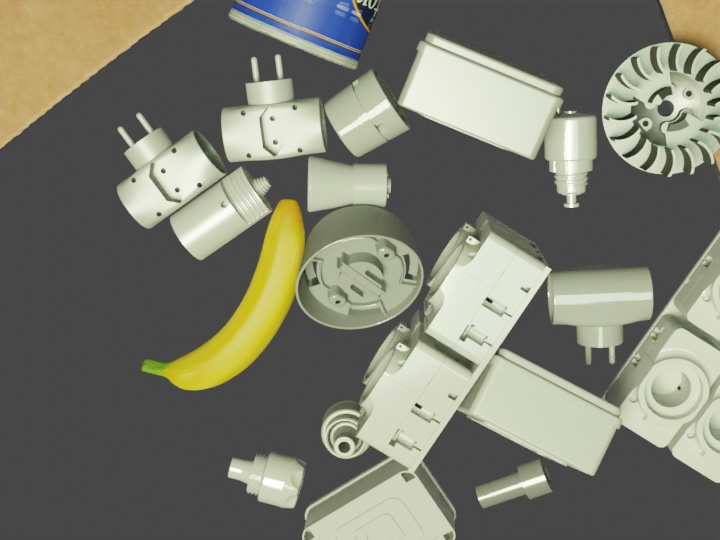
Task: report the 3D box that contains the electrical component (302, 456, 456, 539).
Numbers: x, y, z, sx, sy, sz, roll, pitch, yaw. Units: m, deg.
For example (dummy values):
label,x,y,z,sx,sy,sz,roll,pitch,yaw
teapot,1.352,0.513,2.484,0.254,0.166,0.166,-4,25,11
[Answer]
label,x,y,z,sx,sy,sz,roll,pitch,yaw
electrical component,0.017,0.210,0.900,0.113,0.057,0.078,-33,98,9

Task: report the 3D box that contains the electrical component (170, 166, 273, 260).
label,x,y,z,sx,sy,sz,roll,pitch,yaw
electrical component,-0.106,-0.048,0.859,0.081,0.043,0.043,-34,98,9

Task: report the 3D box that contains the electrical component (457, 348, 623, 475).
label,x,y,z,sx,sy,sz,roll,pitch,yaw
electrical component,0.134,0.108,0.843,0.109,0.109,0.056,27,84,-3

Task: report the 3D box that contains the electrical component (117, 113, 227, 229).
label,x,y,z,sx,sy,sz,roll,pitch,yaw
electrical component,-0.160,-0.086,0.854,0.077,0.043,0.079,-34,98,9

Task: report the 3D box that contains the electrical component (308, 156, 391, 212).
label,x,y,z,sx,sy,sz,roll,pitch,yaw
electrical component,-0.009,-0.067,0.852,0.065,0.044,0.044,1,102,-2

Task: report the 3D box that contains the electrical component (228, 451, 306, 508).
label,x,y,z,sx,sy,sz,roll,pitch,yaw
electrical component,-0.079,0.173,0.905,0.062,0.043,0.043,14,102,1

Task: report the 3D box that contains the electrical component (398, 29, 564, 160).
label,x,y,z,sx,sy,sz,roll,pitch,yaw
electrical component,0.088,-0.132,0.798,0.109,0.108,0.056,22,105,-2

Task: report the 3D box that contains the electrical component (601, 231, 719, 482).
label,x,y,z,sx,sy,sz,roll,pitch,yaw
electrical component,0.293,0.063,0.853,0.105,0.060,0.186,32,102,-4

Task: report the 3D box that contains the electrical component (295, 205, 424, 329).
label,x,y,z,sx,sy,sz,roll,pitch,yaw
electrical component,0.000,0.000,0.844,0.099,0.064,0.099,0,124,0

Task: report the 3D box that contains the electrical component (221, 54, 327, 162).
label,x,y,z,sx,sy,sz,roll,pitch,yaw
electrical component,-0.069,-0.128,0.841,0.077,0.043,0.079,-6,102,4

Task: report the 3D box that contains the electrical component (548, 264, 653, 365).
label,x,y,z,sx,sy,sz,roll,pitch,yaw
electrical component,0.192,0.038,0.861,0.077,0.044,0.079,-3,102,4

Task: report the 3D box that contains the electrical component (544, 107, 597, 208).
label,x,y,z,sx,sy,sz,roll,pitch,yaw
electrical component,0.164,-0.088,0.838,0.040,0.040,0.078,-3,102,4

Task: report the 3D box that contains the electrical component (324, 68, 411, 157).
label,x,y,z,sx,sy,sz,roll,pitch,yaw
electrical component,0.005,-0.120,0.833,0.047,0.055,0.055,-31,99,12

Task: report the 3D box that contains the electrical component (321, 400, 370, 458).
label,x,y,z,sx,sy,sz,roll,pitch,yaw
electrical component,-0.011,0.134,0.883,0.043,0.062,0.043,1,102,3

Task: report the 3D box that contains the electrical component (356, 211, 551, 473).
label,x,y,z,sx,sy,sz,roll,pitch,yaw
electrical component,0.066,0.050,0.839,0.060,0.105,0.186,32,102,-4
